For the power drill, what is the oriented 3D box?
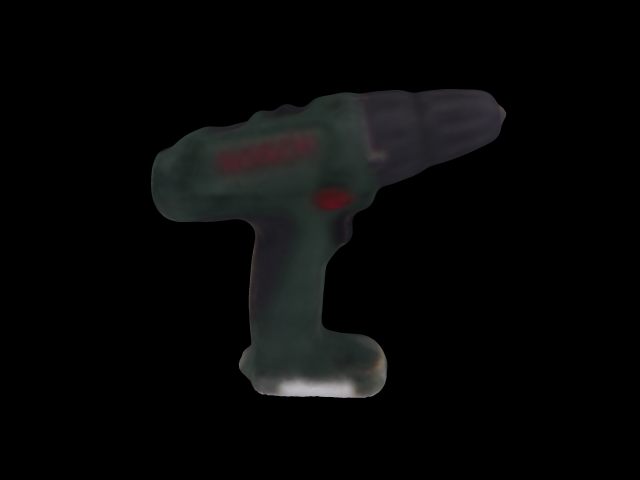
[{"bbox_3d":[0.004,0.001,0.400,0.229,0.208,0.075,1,19,2],"label":"power drill"}]
